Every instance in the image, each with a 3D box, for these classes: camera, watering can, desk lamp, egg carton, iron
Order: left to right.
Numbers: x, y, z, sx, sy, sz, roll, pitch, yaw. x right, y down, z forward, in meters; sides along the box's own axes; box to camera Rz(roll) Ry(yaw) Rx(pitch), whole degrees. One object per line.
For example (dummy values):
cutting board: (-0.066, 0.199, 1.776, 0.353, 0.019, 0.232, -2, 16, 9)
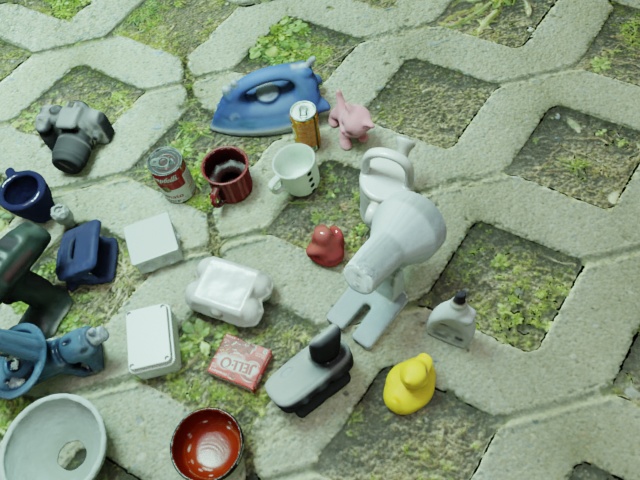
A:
camera: (-0.524, -0.214, 1.188, 0.143, 0.101, 0.137, 4, 62, 7)
egg carton: (-0.160, 0.092, 1.012, 0.150, 0.069, 0.107, 15, 64, 13)
iron: (-0.114, -0.300, 1.178, 0.258, 0.141, 0.118, -14, 61, -3)
desk lamp: (0.105, 0.048, 0.932, 0.117, 0.214, 0.203, 33, 69, 20)
watering can: (0.121, -0.108, 1.025, 0.101, 0.194, 0.173, 1, 62, 6)

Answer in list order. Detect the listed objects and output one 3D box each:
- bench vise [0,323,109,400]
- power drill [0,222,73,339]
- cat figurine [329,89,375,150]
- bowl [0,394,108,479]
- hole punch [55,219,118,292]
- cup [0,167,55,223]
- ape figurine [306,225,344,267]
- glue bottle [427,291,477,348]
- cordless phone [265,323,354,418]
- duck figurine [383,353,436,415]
bench vise: (-0.459, 0.165, 0.911, 0.207, 0.220, 0.121, -34, 64, -13)
power drill: (-0.513, 0.094, 0.960, 0.075, 0.208, 0.230, 15, 64, 13)
cat figurine: (0.061, -0.247, 1.148, 0.067, 0.118, 0.127, -22, 62, -7)
bowl: (-0.405, 0.332, 0.899, 0.167, 0.075, 0.167, -2, 62, 4)
hole punch: (-0.439, 0.027, 1.057, 0.101, 0.091, 0.108, -7, 61, 1)
cup: (-0.570, -0.083, 1.125, 0.092, 0.095, 0.117, -38, 65, -15)
ape figurine: (0.009, 0.004, 1.032, 0.078, 0.092, 0.076, -22, 62, -7)
glue bottle: (0.214, 0.120, 0.907, 0.078, 0.173, 0.037, 22, 66, 16)
cordless phone: (-0.020, 0.191, 0.881, 0.148, 0.185, 0.094, -39, 65, -15)
duck figurine: (0.144, 0.223, 0.907, 0.077, 0.086, 0.105, 35, 70, 21)
